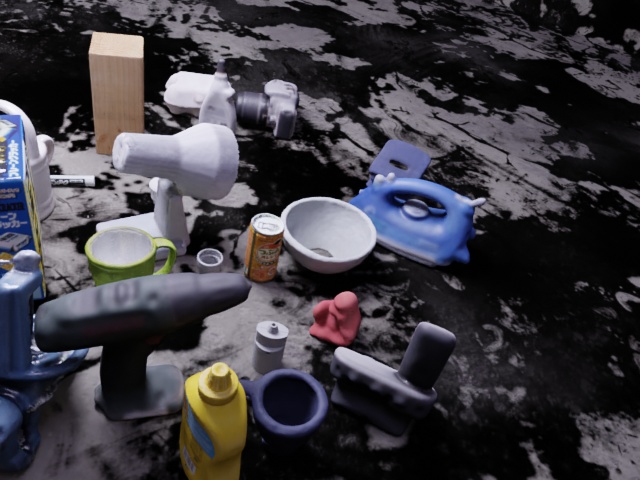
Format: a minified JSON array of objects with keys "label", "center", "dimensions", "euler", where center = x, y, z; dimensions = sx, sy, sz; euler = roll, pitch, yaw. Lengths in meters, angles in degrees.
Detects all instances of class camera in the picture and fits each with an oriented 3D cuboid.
[{"label":"camera","center":[-0.119,-0.309,1.285],"dimensions":[0.137,0.101,0.143],"euler":[6,41,-10]}]

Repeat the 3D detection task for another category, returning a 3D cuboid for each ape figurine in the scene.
[{"label":"ape figurine","center":[0.031,0.112,0.848],"dimensions":[0.076,0.092,0.077],"euler":[-9,45,-25]}]

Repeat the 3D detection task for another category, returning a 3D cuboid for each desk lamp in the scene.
[{"label":"desk lamp","center":[-0.238,-0.078,0.893],"dimensions":[0.204,0.213,0.117],"euler":[-14,47,-30]}]

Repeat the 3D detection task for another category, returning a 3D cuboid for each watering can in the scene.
[{"label":"watering can","center":[-0.479,-0.121,0.887],"dimensions":[0.101,0.194,0.172],"euler":[7,40,-8]}]

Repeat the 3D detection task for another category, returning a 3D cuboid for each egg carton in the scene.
[{"label":"egg carton","center":[-0.269,-0.323,1.281],"dimensions":[0.150,0.069,0.107],"euler":[3,41,-13]}]

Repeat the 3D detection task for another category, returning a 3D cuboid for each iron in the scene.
[{"label":"iron","center":[0.168,-0.057,1.045],"dimensions":[0.258,0.141,0.119],"euler":[20,40,7]}]

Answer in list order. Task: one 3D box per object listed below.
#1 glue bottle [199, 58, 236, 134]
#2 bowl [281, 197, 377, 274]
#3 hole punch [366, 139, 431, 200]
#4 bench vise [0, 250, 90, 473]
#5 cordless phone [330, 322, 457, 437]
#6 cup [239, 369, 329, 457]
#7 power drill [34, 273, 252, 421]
[{"label":"glue bottle","center":[-0.207,-0.291,1.182],"dimensions":[0.078,0.173,0.037],"euler":[18,40,4]},{"label":"bowl","center":[0.009,0.004,0.980],"dimensions":[0.167,0.075,0.167],"euler":[8,40,-7]},{"label":"hole punch","center":[0.163,-0.142,1.182],"dimensions":[0.108,0.091,0.101],"euler":[27,42,15]},{"label":"bench vise","center":[-0.320,0.133,0.620],"dimensions":[0.122,0.220,0.207],"euler":[1,42,-15]},{"label":"cordless phone","center":[0.094,0.154,0.745],"dimensions":[0.147,0.185,0.094],"euler":[21,40,8]},{"label":"cup","center":[-0.055,0.216,0.699],"dimensions":[0.117,0.095,0.092],"euler":[17,40,3]},{"label":"power drill","center":[-0.204,0.121,0.676],"dimensions":[0.230,0.208,0.075],"euler":[-3,43,-19]}]
